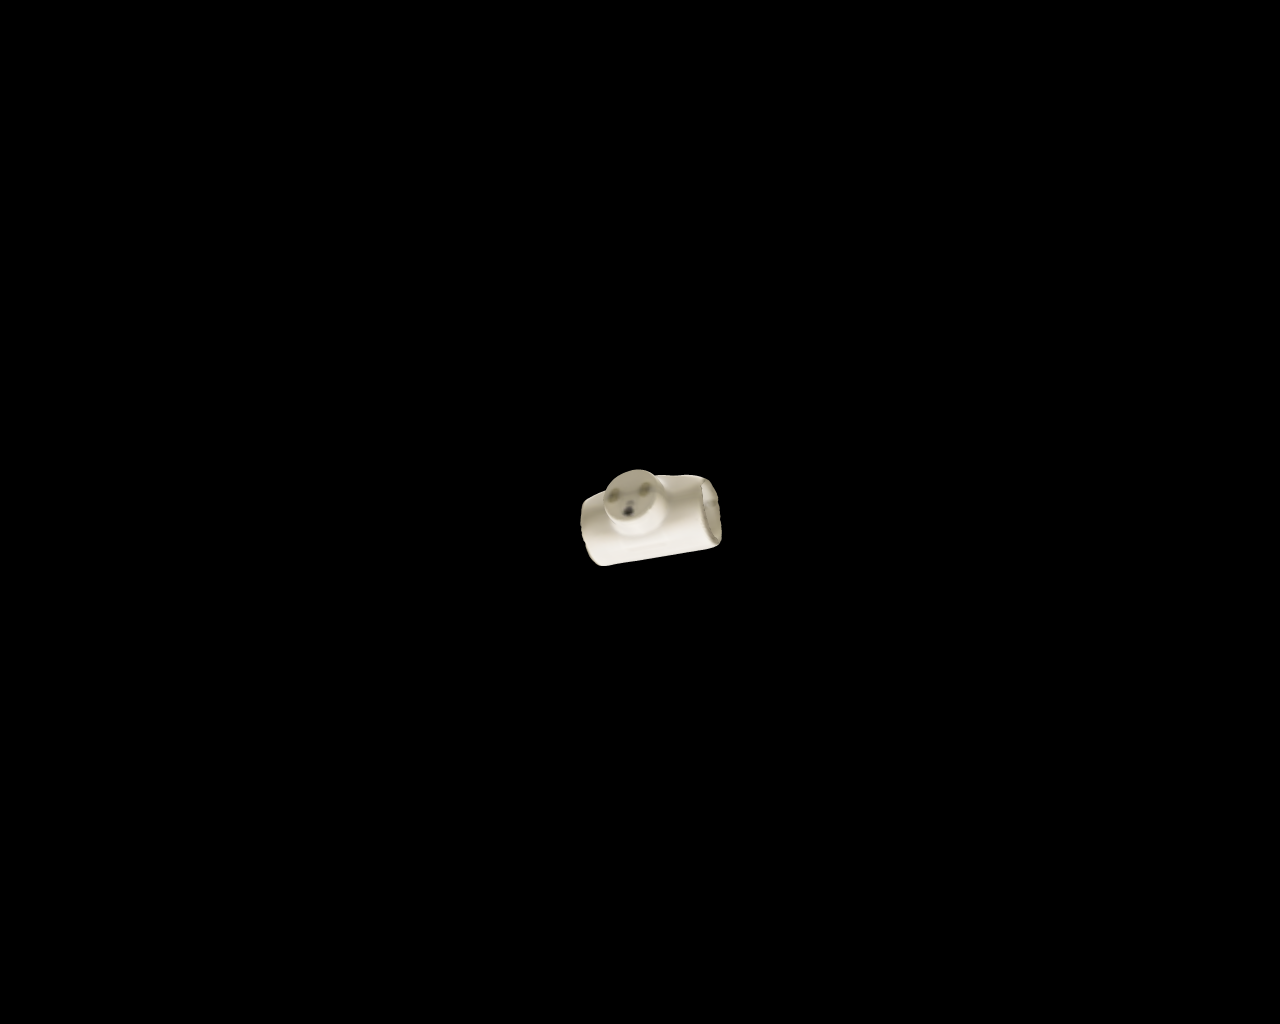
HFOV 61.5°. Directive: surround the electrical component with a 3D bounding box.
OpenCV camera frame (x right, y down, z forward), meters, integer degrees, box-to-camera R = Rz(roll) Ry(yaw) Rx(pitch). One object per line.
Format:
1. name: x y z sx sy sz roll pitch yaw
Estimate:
1. electrical component: 0.001 -0.003 0.650 0.077 0.043 0.079 -11 -32 18
